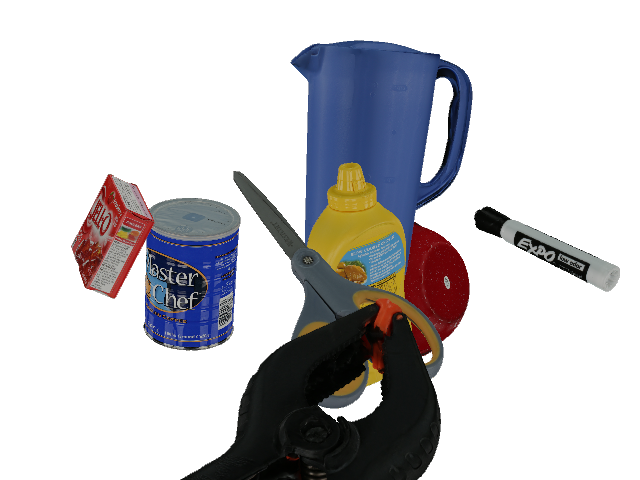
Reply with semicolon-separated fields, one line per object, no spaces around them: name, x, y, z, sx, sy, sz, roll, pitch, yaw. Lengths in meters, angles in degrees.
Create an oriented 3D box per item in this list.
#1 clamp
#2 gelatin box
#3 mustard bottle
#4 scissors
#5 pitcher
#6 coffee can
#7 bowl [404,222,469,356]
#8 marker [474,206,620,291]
clamp;0.005;0.090;0.397;0.120;0.039;0.171;27;50;19
gelatin box;-0.171;-0.005;0.871;0.030;0.073;0.089;24;13;-28
mustard bottle;0.032;0.027;0.909;0.096;0.192;0.058;-21;28;-33
scissors;-0.016;0.030;0.644;0.202;0.016;0.096;36;56;28
pitcher;0.056;-0.081;1.096;0.149;0.243;0.144;12;14;32
coffee can;-0.144;0.036;1.187;0.103;0.140;0.103;4;25;-2
bowl;0.121;0.051;1.214;0.055;0.162;0.161;-11;-7;41
marker;0.158;0.004;0.763;0.020;0.020;0.121;0;22;-45
